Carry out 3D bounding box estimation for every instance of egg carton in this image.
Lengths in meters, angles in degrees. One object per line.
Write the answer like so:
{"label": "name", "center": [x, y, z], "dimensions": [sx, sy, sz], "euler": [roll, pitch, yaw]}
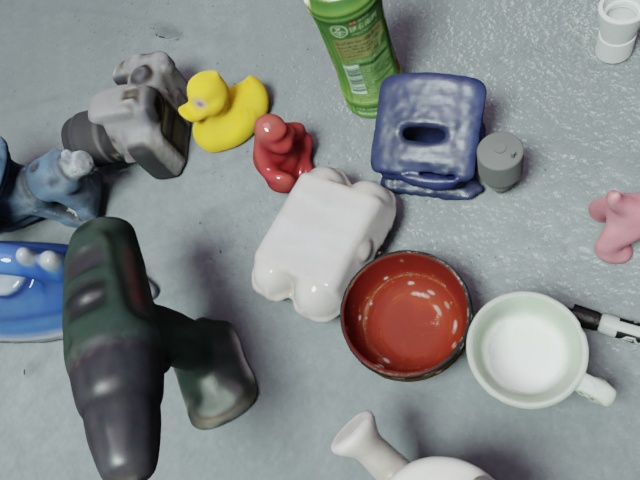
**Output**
{"label": "egg carton", "center": [0.005, 0.002, 0.556], "dimensions": [0.107, 0.069, 0.150], "euler": [21, 74, 25]}

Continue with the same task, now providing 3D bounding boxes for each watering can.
{"label": "watering can", "center": [0.075, 0.192, 0.375], "dimensions": [0.172, 0.194, 0.101], "euler": [20, 74, 25]}

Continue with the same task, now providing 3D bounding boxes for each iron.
{"label": "iron", "center": [-0.318, 0.035, 0.603], "dimensions": [0.257, 0.142, 0.118], "euler": [-3, 65, 16]}

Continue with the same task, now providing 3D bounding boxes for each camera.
{"label": "camera", "center": [-0.237, -0.148, 0.684], "dimensions": [0.136, 0.101, 0.143], "euler": [-8, 64, 14]}

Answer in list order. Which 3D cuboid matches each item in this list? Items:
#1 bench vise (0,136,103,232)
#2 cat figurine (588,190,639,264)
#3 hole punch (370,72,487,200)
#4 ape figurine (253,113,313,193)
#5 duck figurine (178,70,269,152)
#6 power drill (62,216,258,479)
{"label": "bench vise", "center": [-0.362, -0.087, 0.628], "dimensions": [0.207, 0.220, 0.121], "euler": [-26, 61, 5]}
{"label": "cat figurine", "center": [0.289, -0.036, 0.455], "dimensions": [0.127, 0.118, 0.067], "euler": [-9, 64, 14]}
{"label": "hole punch", "center": [0.107, -0.100, 0.557], "dimensions": [0.108, 0.091, 0.101], "euler": [8, 69, 21]}
{"label": "ape figurine", "center": [-0.042, -0.097, 0.603], "dimensions": [0.076, 0.092, 0.078], "euler": [28, 77, 27]}
{"label": "duck figurine", "center": [-0.114, -0.161, 0.659], "dimensions": [0.104, 0.086, 0.077], "euler": [-37, 61, -1]}
{"label": "power drill", "center": [-0.132, 0.096, 0.477], "dimensions": [0.075, 0.209, 0.229], "euler": [-31, 61, 3]}
